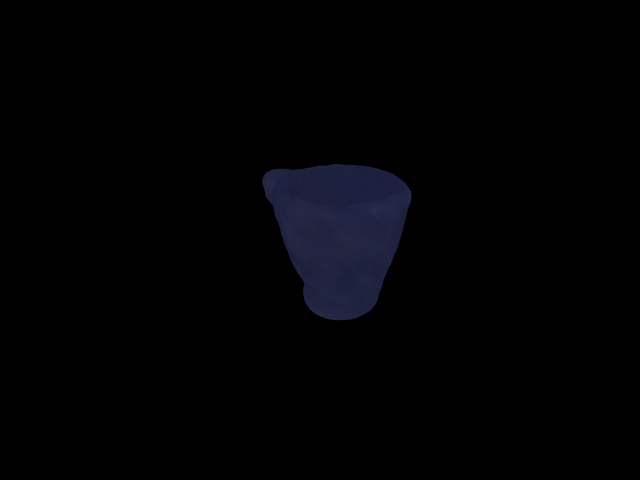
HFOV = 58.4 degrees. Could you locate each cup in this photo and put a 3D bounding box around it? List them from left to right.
[{"bbox_3d":[0.004,0.001,0.400,0.117,0.095,0.092,20,32,36],"label":"cup"}]
